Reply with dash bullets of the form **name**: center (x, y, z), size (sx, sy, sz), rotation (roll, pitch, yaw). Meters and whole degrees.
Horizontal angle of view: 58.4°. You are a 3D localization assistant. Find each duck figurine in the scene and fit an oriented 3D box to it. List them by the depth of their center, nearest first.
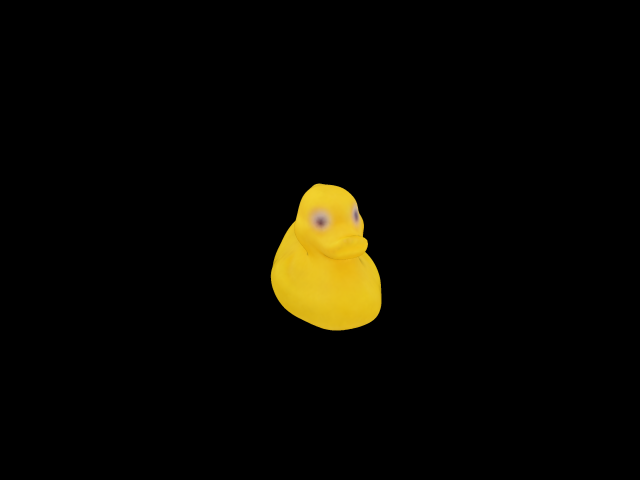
- **duck figurine**: center (0.004, 0.001, 0.400), size (0.078, 0.086, 0.104), rotation (-11, 29, -20)
